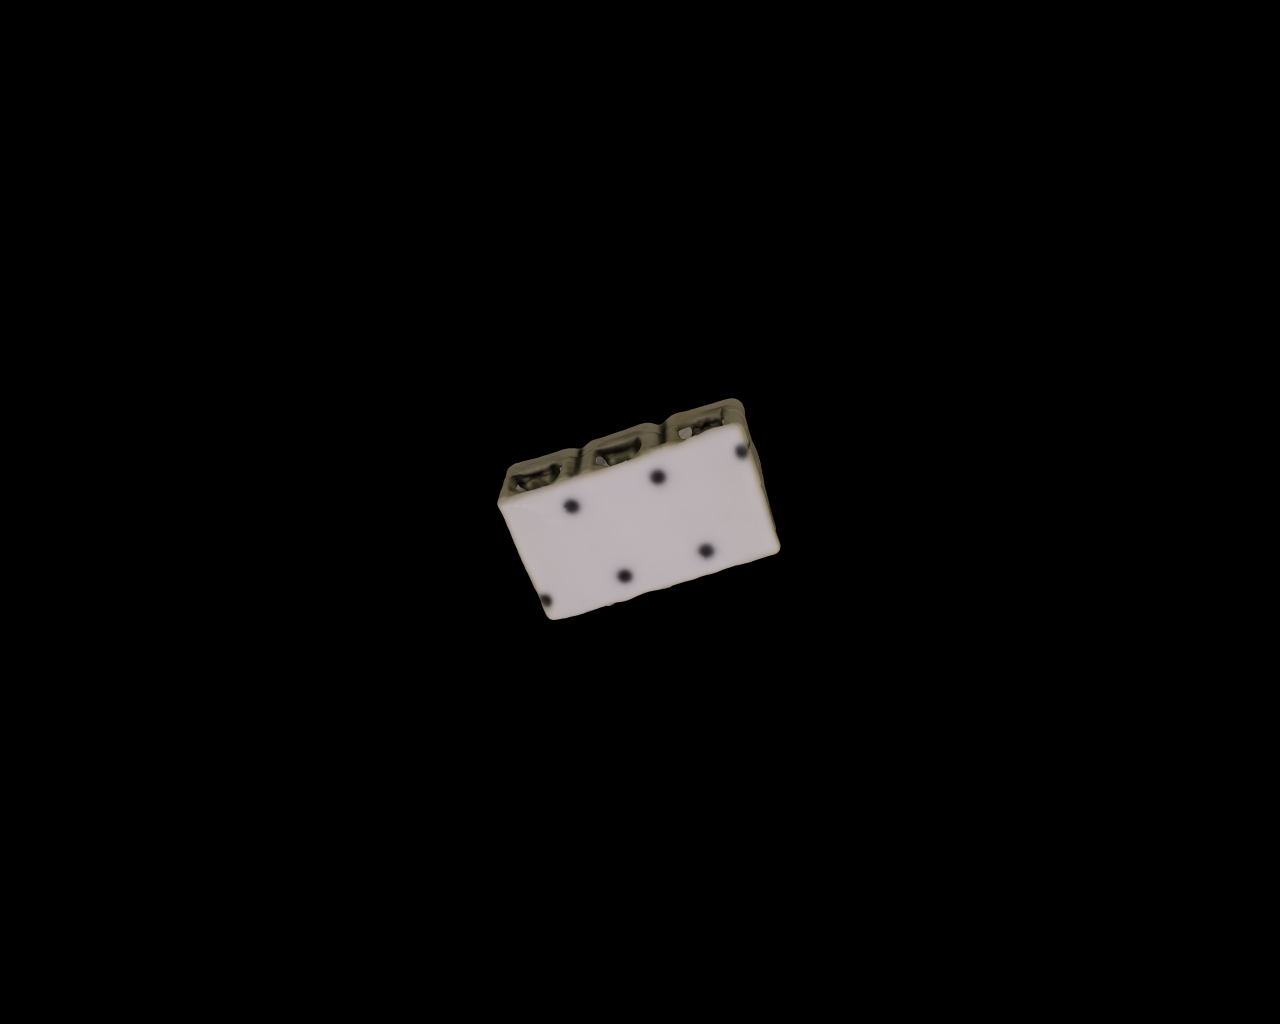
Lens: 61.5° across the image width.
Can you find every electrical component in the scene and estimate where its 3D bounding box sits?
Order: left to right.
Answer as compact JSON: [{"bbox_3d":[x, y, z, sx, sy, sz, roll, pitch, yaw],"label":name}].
[{"bbox_3d":[0.001,-0.003,0.650,0.150,0.089,0.062,-17,22,7],"label":"electrical component"}]
